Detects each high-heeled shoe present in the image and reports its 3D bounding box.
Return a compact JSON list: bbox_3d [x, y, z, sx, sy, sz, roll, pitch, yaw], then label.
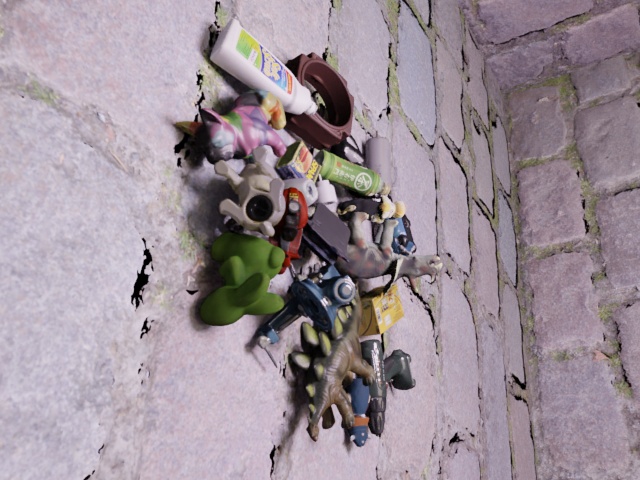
[{"bbox_3d":[0.123,-0.194,1.480,0.248,0.086,0.145,20,82,-38],"label":"high-heeled shoe"}]

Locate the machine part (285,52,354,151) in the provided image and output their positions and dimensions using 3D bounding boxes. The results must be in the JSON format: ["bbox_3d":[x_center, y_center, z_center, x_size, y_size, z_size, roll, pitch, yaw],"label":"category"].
[{"bbox_3d":[-0.008,-0.342,1.325,0.201,0.087,0.201,32,53,-38],"label":"machine part"}]

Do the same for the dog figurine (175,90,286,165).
[{"bbox_3d":[-0.170,-0.227,1.042,0.219,0.109,0.191,12,70,-53],"label":"dog figurine"}]

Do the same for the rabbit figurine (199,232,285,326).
[{"bbox_3d":[-0.137,0.087,0.960,0.170,0.159,0.121,-60,141,-28],"label":"rabbit figurine"}]

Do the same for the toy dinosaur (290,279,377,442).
[{"bbox_3d":[0.041,0.252,1.205,0.198,0.105,0.471,61,27,-17],"label":"toy dinosaur"}]

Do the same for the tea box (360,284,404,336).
[{"bbox_3d":[0.158,0.186,1.442,0.169,0.068,0.098,-15,93,-59],"label":"tea box"}]

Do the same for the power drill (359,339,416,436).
[{"bbox_3d":[0.169,0.370,1.396,0.207,0.086,0.232,3,74,-50],"label":"power drill"}]

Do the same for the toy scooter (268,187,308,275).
[{"bbox_3d":[-0.066,-0.010,1.069,0.135,0.075,0.183,-119,-141,-75],"label":"toy scooter"}]

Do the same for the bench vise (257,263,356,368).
[{"bbox_3d":[-0.038,0.134,1.087,0.240,0.224,0.128,-38,111,-23],"label":"bench vise"}]

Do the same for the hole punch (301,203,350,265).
[{"bbox_3d":[-0.002,-0.004,1.200,0.142,0.092,0.116,46,28,-18],"label":"hole punch"}]

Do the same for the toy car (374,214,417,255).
[{"bbox_3d":[0.212,-0.017,1.567,0.109,0.103,0.162,30,43,-53],"label":"toy car"}]

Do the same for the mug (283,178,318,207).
[{"bbox_3d":[-0.055,-0.097,1.172,0.109,0.107,0.080,-37,112,-54],"label":"mug"}]

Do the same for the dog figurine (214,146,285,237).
[{"bbox_3d":[-0.112,-0.075,1.027,0.190,0.121,0.172,55,26,-79],"label":"dog figurine"}]

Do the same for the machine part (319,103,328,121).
[{"bbox_3d":[0.036,-0.302,1.458,0.138,0.039,0.084,39,39,-42],"label":"machine part"}]

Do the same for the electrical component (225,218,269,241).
[{"bbox_3d":[-0.140,-0.022,1.050,0.102,0.078,0.045,30,85,-44],"label":"electrical component"}]

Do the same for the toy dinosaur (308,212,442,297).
[{"bbox_3d":[0.101,0.035,1.339,0.405,0.131,0.192,9,79,-24],"label":"toy dinosaur"}]

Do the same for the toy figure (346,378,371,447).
[{"bbox_3d":[0.090,0.405,1.267,0.057,0.064,0.154,104,-11,-74],"label":"toy figure"}]

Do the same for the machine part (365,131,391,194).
[{"bbox_3d":[0.173,-0.217,1.604,0.079,0.079,0.243,30,55,-50],"label":"machine part"}]

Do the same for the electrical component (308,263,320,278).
[{"bbox_3d":[0.002,0.095,1.232,0.021,0.063,0.094,39,47,-45],"label":"electrical component"}]

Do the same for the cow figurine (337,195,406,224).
[{"bbox_3d":[0.134,-0.082,1.408,0.098,0.167,0.068,15,72,-57],"label":"cow figurine"}]
